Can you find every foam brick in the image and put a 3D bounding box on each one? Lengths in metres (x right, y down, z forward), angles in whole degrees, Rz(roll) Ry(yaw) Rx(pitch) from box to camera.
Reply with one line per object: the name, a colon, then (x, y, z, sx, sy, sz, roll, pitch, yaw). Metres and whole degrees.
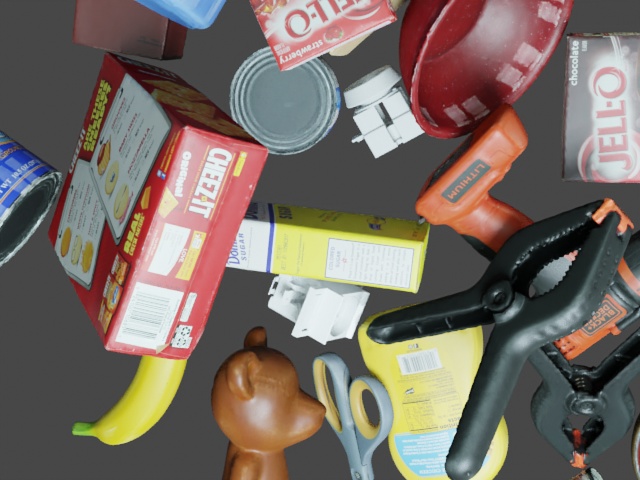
foam brick: (-0.149, -0.175, 0.846, 0.078, 0.051, 0.053, 13, 104, 7)

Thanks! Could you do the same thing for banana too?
banana: (-0.148, 0.103, 0.907, 0.069, 0.037, 0.198, 28, 104, 2)

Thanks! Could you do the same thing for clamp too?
clamp: (0.192, 0.110, 0.813, 0.120, 0.039, 0.171, 11, 130, 7)
clamp: (0.127, 0.047, 0.752, 0.210, 0.165, 0.036, -48, 128, 5)

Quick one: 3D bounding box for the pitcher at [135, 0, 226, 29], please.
pitcher: (-0.078, -0.282, 0.757, 0.145, 0.149, 0.243, 28, 93, -6)

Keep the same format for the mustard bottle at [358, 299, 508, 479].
mustard bottle: (0.100, 0.147, 0.863, 0.096, 0.058, 0.191, -13, 98, 17)

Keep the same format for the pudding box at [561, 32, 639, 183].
pudding box: (0.229, -0.099, 0.804, 0.090, 0.039, 0.113, 1, 101, 9)

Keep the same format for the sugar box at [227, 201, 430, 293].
sugar box: (-0.005, 0.001, 0.835, 0.176, 0.093, 0.048, 10, 101, 7)

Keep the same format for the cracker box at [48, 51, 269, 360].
cracker box: (-0.128, -0.032, 0.791, 0.072, 0.214, 0.164, 14, 105, -29)

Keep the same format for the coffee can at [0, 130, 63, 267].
coffee can: (-0.297, -0.055, 0.867, 0.140, 0.102, 0.103, 36, 104, 1)

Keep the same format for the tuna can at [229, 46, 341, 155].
tuna can: (-0.027, -0.112, 0.847, 0.086, 0.033, 0.086, 2, 101, 9)

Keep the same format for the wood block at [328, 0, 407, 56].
wood block: (0.062, -0.237, 0.780, 0.206, 0.090, 0.091, -40, 92, 14)

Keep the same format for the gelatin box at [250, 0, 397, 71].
gelatin box: (-0.001, -0.168, 0.740, 0.089, 0.030, 0.073, -22, 96, 13)

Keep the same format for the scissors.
scissors: (0.044, 0.187, 0.878, 0.096, 0.016, 0.202, -11, 100, 56)

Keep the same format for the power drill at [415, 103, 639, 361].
power drill: (0.180, -0.012, 0.793, 0.187, 0.057, 0.185, 42, 121, -5)

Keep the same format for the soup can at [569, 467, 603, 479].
soup can: (0.193, 0.237, 0.861, 0.102, 0.068, 0.068, -35, 94, 13)

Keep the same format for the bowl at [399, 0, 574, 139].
bowl: (0.110, -0.155, 0.774, 0.055, 0.161, 0.162, 44, 107, 32)
